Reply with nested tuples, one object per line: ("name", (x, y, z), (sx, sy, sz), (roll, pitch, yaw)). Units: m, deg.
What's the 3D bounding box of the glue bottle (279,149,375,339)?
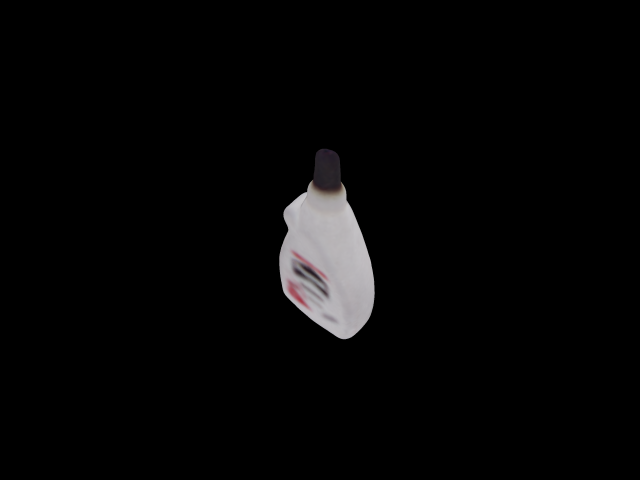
("glue bottle", (0.004, 0.001, 0.400), (0.078, 0.173, 0.037), (31, 58, 23))
